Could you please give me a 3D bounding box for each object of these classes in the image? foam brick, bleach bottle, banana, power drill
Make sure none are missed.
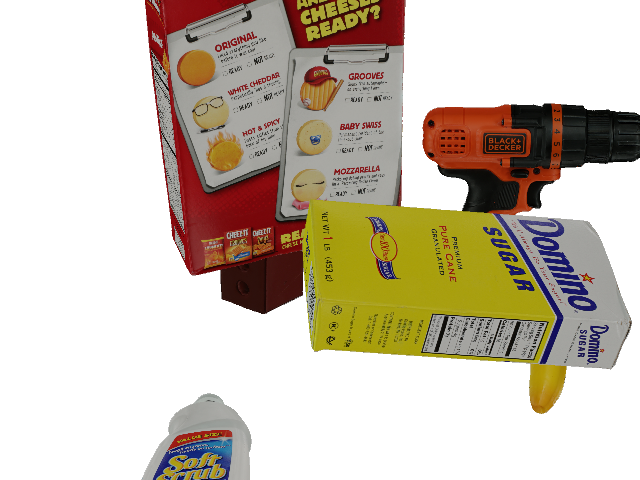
[{"bbox_3d":[-0.050,0.014,0.911,0.053,0.078,0.051,17,26,37],"label":"foam brick"},{"bbox_3d":[-0.111,0.208,0.900,0.102,0.068,0.251,-2,24,-1],"label":"bleach bottle"},{"bbox_3d":[0.222,0.108,1.134,0.069,0.037,0.198,-27,35,1],"label":"banana"},{"bbox_3d":[0.176,-0.022,0.889,0.184,0.188,0.057,3,20,9],"label":"power drill"}]

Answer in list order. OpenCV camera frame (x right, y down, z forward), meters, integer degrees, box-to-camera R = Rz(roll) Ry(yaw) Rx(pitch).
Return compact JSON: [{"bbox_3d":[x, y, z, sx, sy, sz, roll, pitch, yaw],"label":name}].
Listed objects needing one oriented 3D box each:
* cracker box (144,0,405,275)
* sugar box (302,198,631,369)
[{"bbox_3d":[-0.029,-0.097,0.731,0.164,0.214,0.072,-13,32,-17],"label":"cracker box"},{"bbox_3d":[0.080,0.024,0.617,0.176,0.048,0.093,2,40,-6],"label":"sugar box"}]
